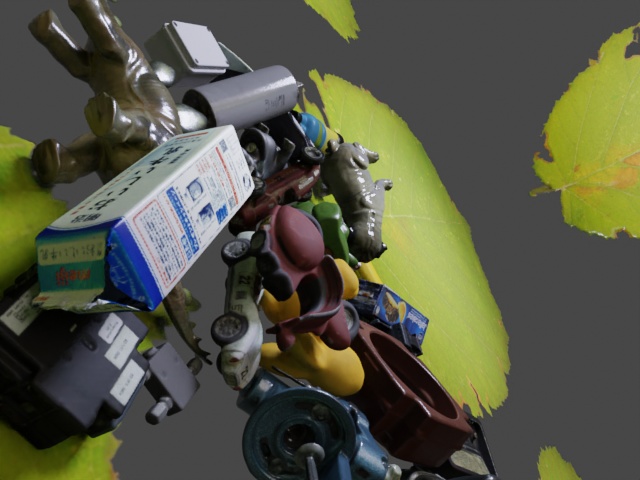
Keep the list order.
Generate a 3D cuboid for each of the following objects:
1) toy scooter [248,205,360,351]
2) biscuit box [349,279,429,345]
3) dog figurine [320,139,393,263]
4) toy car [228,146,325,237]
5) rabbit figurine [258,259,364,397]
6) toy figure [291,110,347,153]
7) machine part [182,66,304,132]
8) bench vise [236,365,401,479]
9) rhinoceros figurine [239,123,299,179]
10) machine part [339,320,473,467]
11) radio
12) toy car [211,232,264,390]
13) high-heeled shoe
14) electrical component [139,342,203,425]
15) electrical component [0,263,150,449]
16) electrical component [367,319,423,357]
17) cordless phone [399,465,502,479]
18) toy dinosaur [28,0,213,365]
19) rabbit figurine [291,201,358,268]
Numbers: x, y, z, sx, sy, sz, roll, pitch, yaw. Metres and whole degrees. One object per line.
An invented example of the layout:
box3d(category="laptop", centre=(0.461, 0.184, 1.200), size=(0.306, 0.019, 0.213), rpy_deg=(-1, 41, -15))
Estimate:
box3d(category="toy scooter", centre=(-0.027, 0.051, 0.592), size=(0.135, 0.075, 0.184), rpy_deg=(-28, 90, -58))
box3d(category="biscuit box", centre=(0.136, 0.140, 1.019), size=(0.202, 0.063, 0.059), rpy_deg=(36, 71, -45))
box3d(category="dog figurine", centre=(0.055, -0.070, 0.946), size=(0.172, 0.121, 0.191), rpy_deg=(39, 34, -22))
box3d(category="toy car", centre=(-0.056, -0.070, 0.773), size=(0.053, 0.089, 0.202), rpy_deg=(35, 41, 20))
box3d(category="rabbit figurine", centre=(-0.003, 0.123, 0.698), size=(0.162, 0.122, 0.173), rpy_deg=(-4, 65, -56))
box3d(category="toy figure", centre=(-0.013, -0.199, 1.069), size=(0.089, 0.082, 0.180), rpy_deg=(35, 6, 29))
box3d(category="machine part", centre=(-0.115, -0.206, 0.801), size=(0.243, 0.079, 0.079), rpy_deg=(-30, 92, -39))
box3d(category="bench vise", centre=(0.006, 0.237, 0.564), size=(0.223, 0.129, 0.241), rpy_deg=(49, 2, -11))
box3d(category="rhinoceros figurine", centre=(-0.093, -0.112, 0.804), size=(0.073, 0.112, 0.190), rpy_deg=(38, 2, 17))
box3d(category="machine part", centre=(0.110, 0.224, 0.790), size=(0.201, 0.087, 0.201), rpy_deg=(31, 13, -43))
box3d(category="radio", centre=(0.244, 0.378, 0.991), size=(0.229, 0.073, 0.131), rpy_deg=(39, 33, -44))
box3d(category="toy car", centre=(-0.090, 0.075, 0.621), size=(0.202, 0.056, 0.073), rpy_deg=(-94, -175, -46))
box3d(category="high-heeled shoe", centre=(-0.097, -0.206, 0.954), size=(0.248, 0.086, 0.145), rpy_deg=(43, -5, -7))
box3d(category="electrical component", centre=(-0.149, 0.132, 0.522), size=(0.063, 0.021, 0.094), rpy_deg=(58, 24, -9))
box3d(category="electrical component", centre=(-0.200, 0.089, 0.421), size=(0.134, 0.058, 0.115), rpy_deg=(54, 27, -19))
box3d(category="electrical component", centre=(0.126, 0.181, 0.962), size=(0.119, 0.075, 0.048), rpy_deg=(40, 32, -49))
box3d(category="cordless phone", centre=(0.171, 0.350, 0.734), size=(0.146, 0.184, 0.089), rpy_deg=(39, 34, -42))
box3d(category="toy dinosaur", centre=(-0.192, -0.096, 0.581), size=(0.198, 0.105, 0.471), rpy_deg=(17, 61, -64))
box3d(category="rabbit figurine", centre=(-0.002, -0.003, 0.857), size=(0.159, 0.121, 0.170), rpy_deg=(54, 10, -26))
